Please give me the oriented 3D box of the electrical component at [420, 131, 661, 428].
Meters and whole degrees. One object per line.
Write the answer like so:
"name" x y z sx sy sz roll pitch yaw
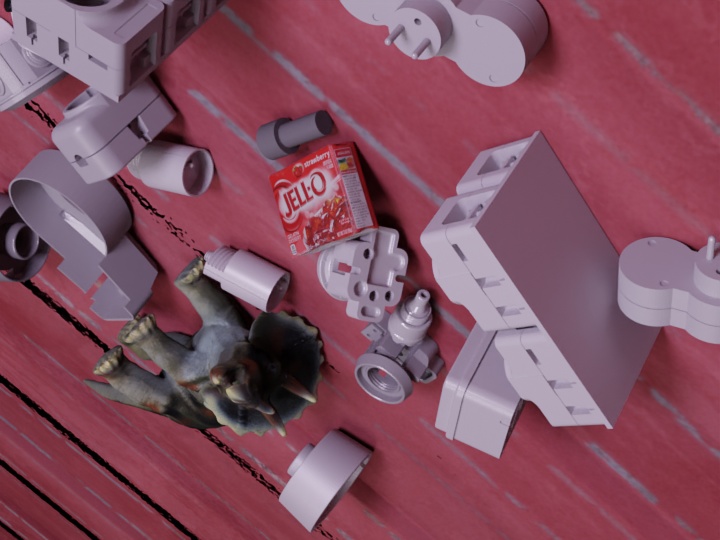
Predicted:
"electrical component" 0.130 0.011 0.768 0.060 0.105 0.186 -12 123 47

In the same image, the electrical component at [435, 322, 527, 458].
"electrical component" 0.110 0.082 0.860 0.057 0.113 0.078 23 143 14

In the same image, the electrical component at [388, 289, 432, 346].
"electrical component" 0.047 0.038 0.932 0.035 0.035 0.061 32 142 7

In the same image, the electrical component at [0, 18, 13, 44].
"electrical component" -0.342 -0.198 0.977 0.045 0.055 0.045 23 143 19

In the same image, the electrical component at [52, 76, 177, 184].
"electrical component" -0.211 -0.126 0.911 0.054 0.095 0.059 -8 125 46

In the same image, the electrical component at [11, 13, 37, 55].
"electrical component" -0.222 -0.213 0.856 0.109 0.056 0.108 27 144 14

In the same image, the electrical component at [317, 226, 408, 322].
"electrical component" 0.000 0.000 0.901 0.058 0.078 0.057 10 -178 -33

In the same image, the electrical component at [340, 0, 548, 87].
"electrical component" 0.042 -0.158 0.677 0.138 0.073 0.052 30 144 10

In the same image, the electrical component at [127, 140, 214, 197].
"electrical component" -0.176 -0.094 0.965 0.081 0.043 0.043 14 139 29

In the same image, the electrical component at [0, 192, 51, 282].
"electrical component" -0.385 -0.035 1.168 0.064 0.099 0.099 8 136 25

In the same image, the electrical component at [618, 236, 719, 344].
"electrical component" 0.241 0.007 0.714 0.138 0.052 0.073 17 140 26

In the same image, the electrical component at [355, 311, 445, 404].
"electrical component" 0.031 0.084 0.978 0.078 0.057 0.058 41 145 -6

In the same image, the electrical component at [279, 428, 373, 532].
"electrical component" -0.043 0.220 1.159 0.060 0.108 0.108 37 146 11

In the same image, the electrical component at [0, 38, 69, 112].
"electrical component" -0.292 -0.177 0.938 0.080 0.080 0.051 -12 118 47

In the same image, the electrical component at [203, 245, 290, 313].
"electrical component" -0.112 0.004 1.021 0.081 0.043 0.043 27 144 14

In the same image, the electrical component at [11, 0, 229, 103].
"electrical component" -0.154 -0.198 0.732 0.089 0.150 0.061 31 145 8
